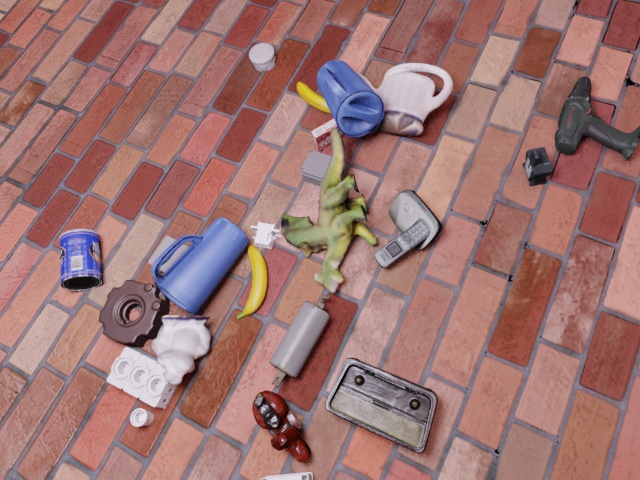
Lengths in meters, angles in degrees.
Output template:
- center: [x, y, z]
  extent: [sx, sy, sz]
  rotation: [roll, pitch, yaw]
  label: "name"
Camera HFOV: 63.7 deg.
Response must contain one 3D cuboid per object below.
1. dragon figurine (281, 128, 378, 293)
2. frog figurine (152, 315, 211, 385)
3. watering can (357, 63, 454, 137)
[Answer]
- center: [0.004, -0.067, 1.324]
  extent: [0.241, 0.416, 0.121]
  rotation: [-21, -18, 14]
  label: "dragon figurine"
- center: [-0.333, 0.265, 1.241]
  extent: [0.137, 0.162, 0.121]
  rotation: [13, -21, -37]
  label: "frog figurine"
- center: [0.198, -0.403, 1.459]
  extent: [0.348, 0.227, 0.102]
  rotation: [10, -19, 30]
  label: "watering can"
